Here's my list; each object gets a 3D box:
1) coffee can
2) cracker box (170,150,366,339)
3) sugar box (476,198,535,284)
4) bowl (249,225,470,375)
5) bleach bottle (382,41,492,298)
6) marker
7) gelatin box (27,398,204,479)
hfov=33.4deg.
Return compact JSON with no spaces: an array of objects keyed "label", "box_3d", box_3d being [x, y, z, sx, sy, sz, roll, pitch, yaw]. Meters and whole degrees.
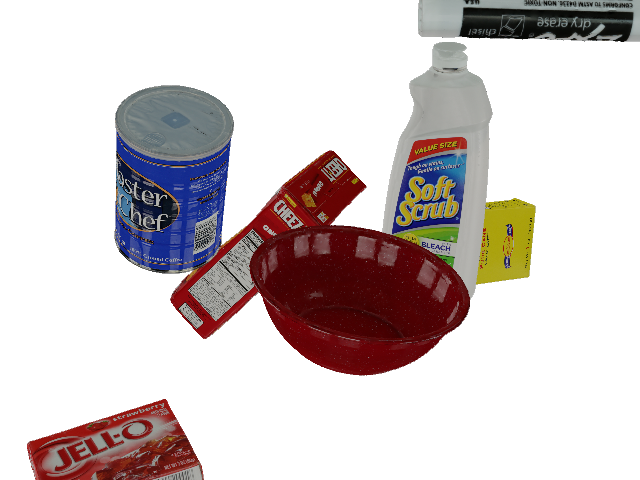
[{"label":"coffee can","box_3d":[-0.135,-0.055,0.972,0.102,0.140,0.103,6,42,-5]},{"label":"cracker box","box_3d":[-0.062,0.001,1.245,0.214,0.072,0.164,-42,2,28]},{"label":"sugar box","box_3d":[0.169,0.005,1.251,0.175,0.093,0.048,-8,17,-31]},{"label":"bowl","box_3d":[0.025,0.050,0.782,0.162,0.055,0.162,7,28,-4]},{"label":"bleach bottle","box_3d":[0.105,-0.061,0.998,0.103,0.251,0.068,12,30,20]},{"label":"marker","box_3d":[0.098,-0.085,0.406,0.121,0.020,0.020,2,0,0]},{"label":"gelatin box","box_3d":[-0.120,0.133,0.623,0.089,0.030,0.073,-15,27,-18]}]
